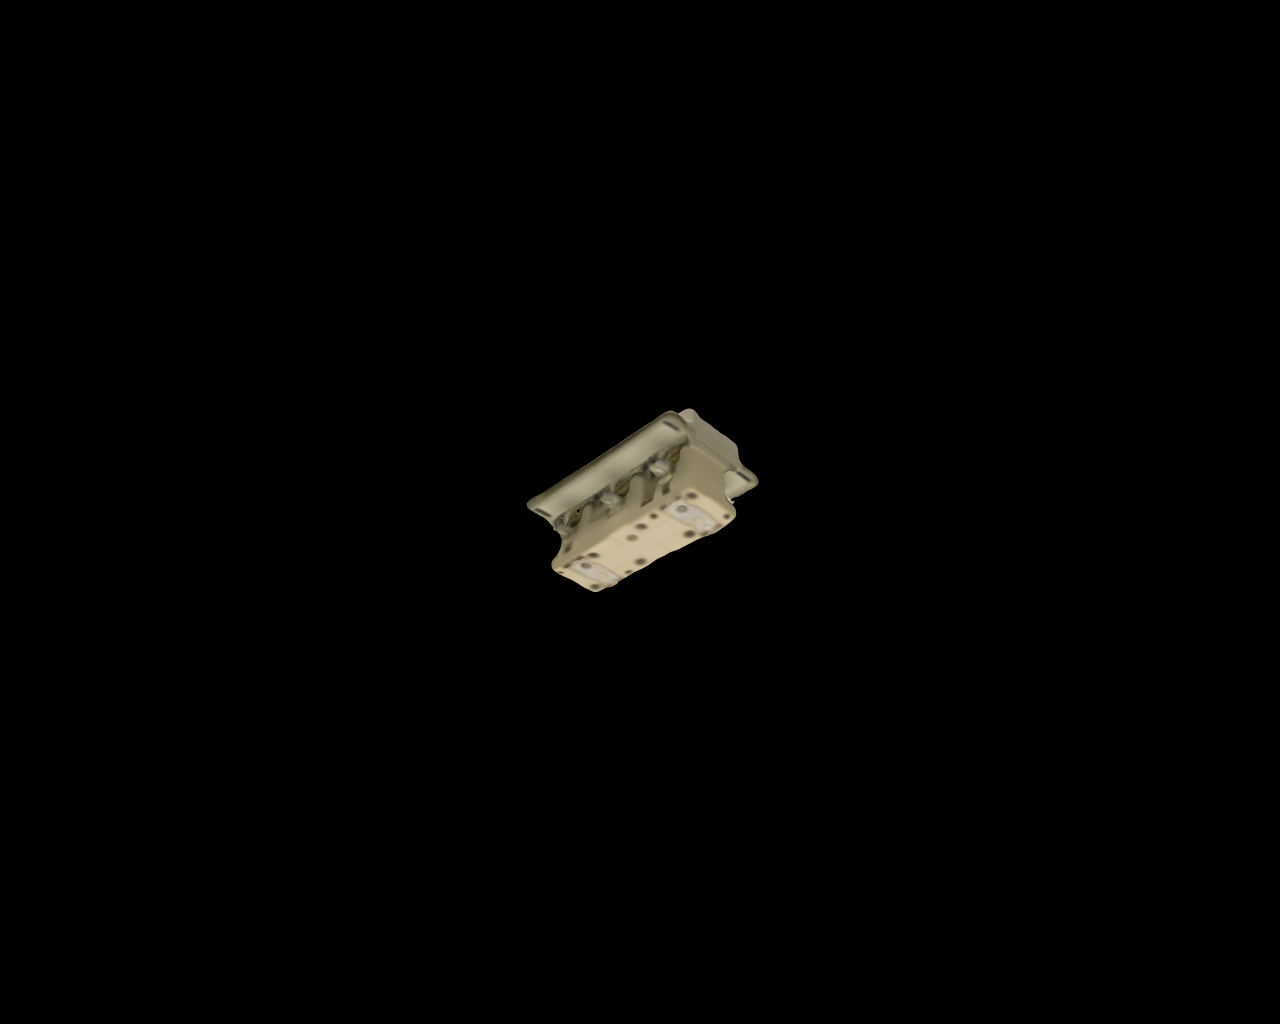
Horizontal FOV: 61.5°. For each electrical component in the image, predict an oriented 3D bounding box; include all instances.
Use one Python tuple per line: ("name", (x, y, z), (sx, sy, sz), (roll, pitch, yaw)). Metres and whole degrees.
("electrical component", (0.001, -0.003, 0.650), (0.121, 0.063, 0.078), (-29, -46, 33))
